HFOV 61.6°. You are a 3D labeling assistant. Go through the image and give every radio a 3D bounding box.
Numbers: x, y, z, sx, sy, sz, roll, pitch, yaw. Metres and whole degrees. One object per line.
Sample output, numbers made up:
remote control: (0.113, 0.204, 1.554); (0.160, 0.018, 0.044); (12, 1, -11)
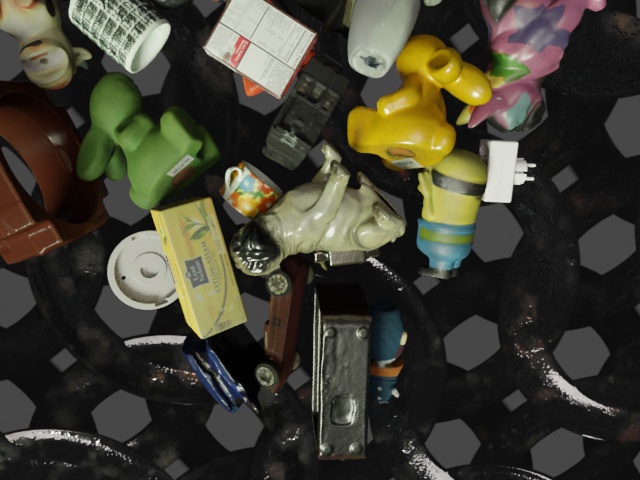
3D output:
radio: (0.027, 0.186, 0.766); (0.073, 0.131, 0.229); (-1, 103, -4)

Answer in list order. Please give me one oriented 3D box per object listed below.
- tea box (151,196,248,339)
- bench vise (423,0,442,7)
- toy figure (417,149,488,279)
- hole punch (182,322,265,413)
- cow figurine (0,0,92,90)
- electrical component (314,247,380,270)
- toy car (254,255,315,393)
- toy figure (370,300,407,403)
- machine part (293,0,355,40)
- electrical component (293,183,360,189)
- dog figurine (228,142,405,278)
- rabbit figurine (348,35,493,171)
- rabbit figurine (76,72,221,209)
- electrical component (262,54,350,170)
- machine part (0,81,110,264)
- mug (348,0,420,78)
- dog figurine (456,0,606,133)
tea box: (-0.159, 0.031, 0.701); (0.068, 0.098, 0.169); (-20, 101, -22)
bench vise: (0.093, -0.396, 0.635); (0.129, 0.224, 0.240); (-30, 132, 9)
toy figure: (0.182, -0.035, 0.745); (0.089, 0.082, 0.180); (4, 101, 16)
hole punch: (-0.145, 0.181, 0.772); (0.092, 0.116, 0.142); (-27, 102, 12)
cow figurine: (-0.358, -0.278, 0.664); (0.085, 0.127, 0.195); (-20, 89, 2)
electrical component: (0.033, 0.007, 0.770); (0.102, 0.045, 0.078); (-12, 103, 0)
toy car: (-0.055, 0.119, 0.770); (0.053, 0.089, 0.202); (14, 105, 17)
toy figure: (0.097, 0.168, 0.803); (0.058, 0.064, 0.154); (-15, 112, -38)
machine part: (0.002, -0.307, 0.666); (0.139, 0.039, 0.084); (6, 98, -47)
electrical component: (0.009, -0.065, 0.764); (0.094, 0.021, 0.063); (21, 101, -6)
dog figurine: (-0.003, -0.005, 0.698); (0.172, 0.121, 0.190); (41, 105, -13)
rabbit figurine: (0.124, -0.188, 0.681); (0.122, 0.162, 0.173); (22, 73, -33)
rabbit figurine: (-0.240, -0.135, 0.710); (0.159, 0.121, 0.170); (-43, 82, 12)
electrical component: (-0.016, -0.166, 0.686); (0.058, 0.115, 0.134); (30, 75, -10)
machine part: (-0.361, -0.084, 0.654); (0.087, 0.201, 0.200); (-22, 103, 6)
mug: (0.068, -0.253, 0.671); (0.081, 0.109, 0.107); (24, 64, -13)
dog figurine: (0.239, -0.247, 0.691); (0.191, 0.108, 0.219); (36, 102, -10)
